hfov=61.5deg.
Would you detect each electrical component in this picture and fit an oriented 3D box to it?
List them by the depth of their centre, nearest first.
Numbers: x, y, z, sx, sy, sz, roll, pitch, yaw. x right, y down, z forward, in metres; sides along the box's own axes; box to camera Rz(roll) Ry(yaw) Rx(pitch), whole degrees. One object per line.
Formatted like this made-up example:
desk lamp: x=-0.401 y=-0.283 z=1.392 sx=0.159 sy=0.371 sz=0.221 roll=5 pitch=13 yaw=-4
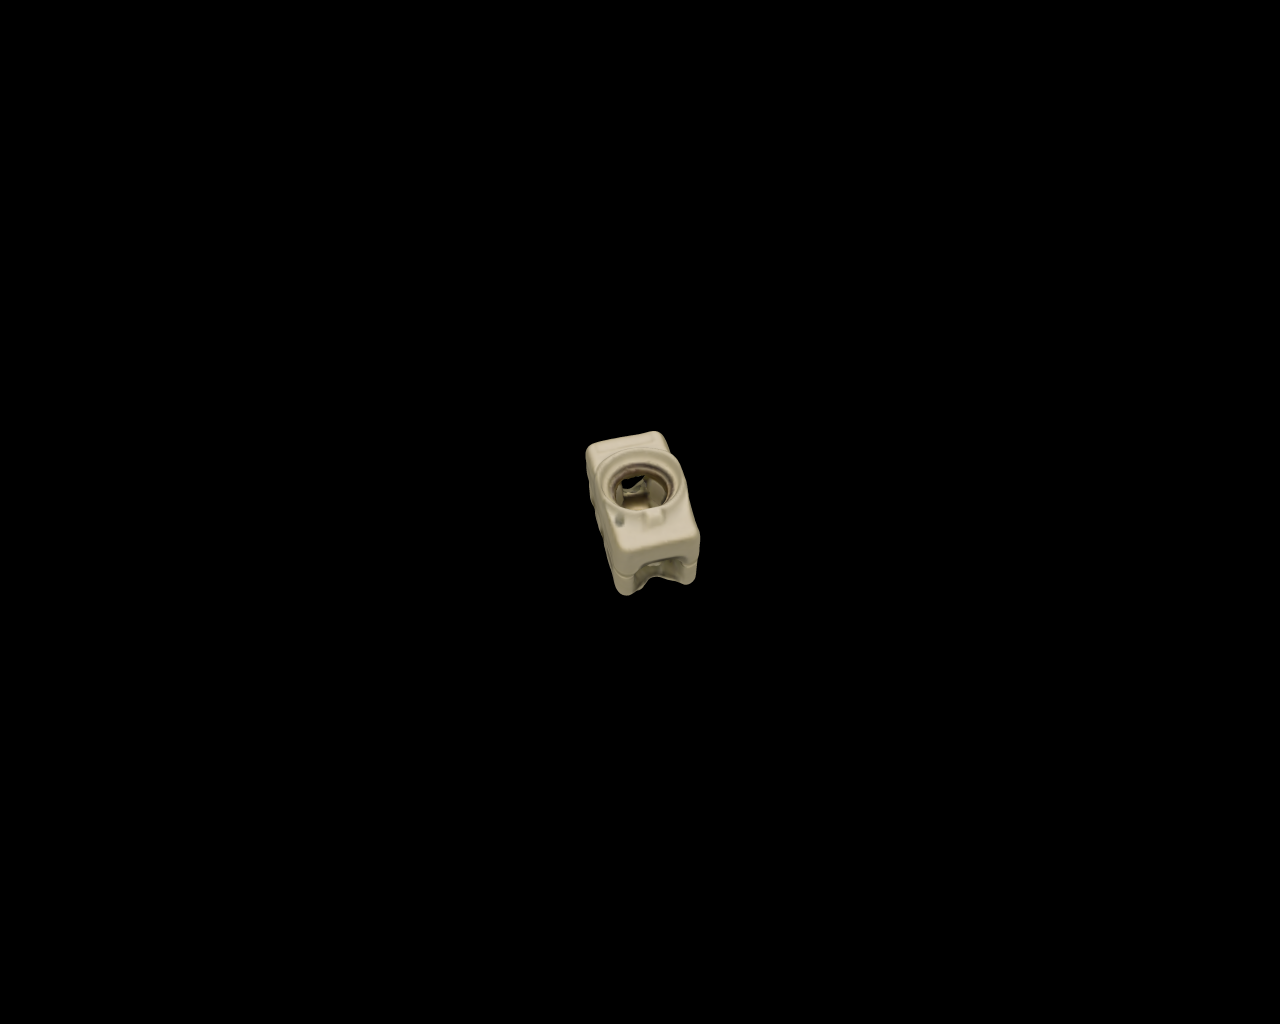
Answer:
electrical component: x=0.001 y=-0.003 z=0.650 sx=0.050 sy=0.090 sz=0.055 roll=-11 pitch=-39 yaw=-9
